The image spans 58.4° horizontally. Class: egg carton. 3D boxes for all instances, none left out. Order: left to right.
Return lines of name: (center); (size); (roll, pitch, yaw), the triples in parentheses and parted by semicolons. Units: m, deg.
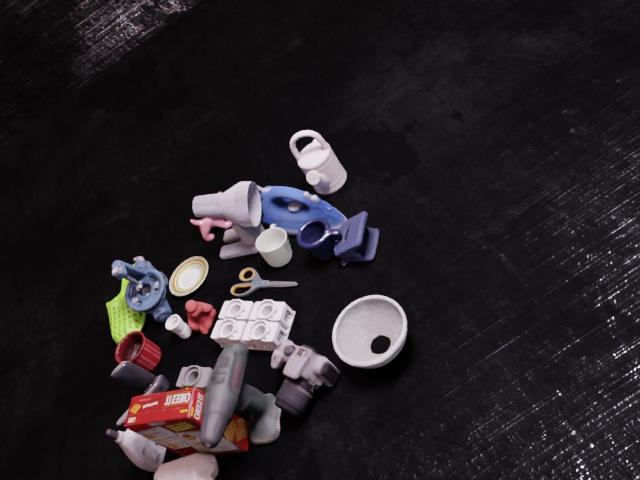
egg carton: (-0.283, 0.514, 1.207); (0.150, 0.070, 0.107); (-23, 46, 14)

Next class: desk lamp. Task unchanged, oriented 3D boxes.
desk lamp: (-0.229, -0.055, 1.538); (0.202, 0.214, 0.118); (-13, 49, 23)

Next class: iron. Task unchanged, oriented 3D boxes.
iron: (-0.055, -0.093, 1.514); (0.257, 0.142, 0.119); (7, 59, 36)

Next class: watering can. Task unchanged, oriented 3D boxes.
watering can: (-0.008, -0.216, 1.547); (0.101, 0.195, 0.172); (-33, 44, 4)

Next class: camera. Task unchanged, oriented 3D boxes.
camera: (-0.055, 0.295, 1.223); (0.142, 0.101, 0.137); (14, 63, 39)

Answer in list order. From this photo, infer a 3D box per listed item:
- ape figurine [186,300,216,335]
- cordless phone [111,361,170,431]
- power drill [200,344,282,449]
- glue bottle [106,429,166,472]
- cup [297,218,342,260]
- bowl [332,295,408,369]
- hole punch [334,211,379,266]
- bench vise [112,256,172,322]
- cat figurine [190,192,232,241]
ape figurine: (-0.315, 0.189, 1.478); (0.078, 0.092, 0.076); (-33, 44, 4)
cordless phone: (-0.445, 0.364, 1.348); (0.093, 0.186, 0.148); (27, 71, 43)
power drill: (-0.161, 0.341, 1.174); (0.075, 0.209, 0.229); (-17, 48, 20)
glue bottle: (-0.408, 0.451, 1.262); (0.037, 0.174, 0.078); (-11, 50, 25)
cup: (0.013, 0.005, 1.424); (0.117, 0.095, 0.092); (-5, 53, 29)
bowl: (0.114, 0.205, 1.211); (0.167, 0.075, 0.167); (-17, 48, 20)
hole punch: (0.080, -0.004, 1.392); (0.100, 0.091, 0.109); (-6, 52, 28)
bench vise: (-0.505, 0.112, 1.568); (0.121, 0.220, 0.206); (-47, 45, -10)
cat figurine: (-0.320, -0.077, 1.682); (0.128, 0.118, 0.067); (-37, 44, 0)
